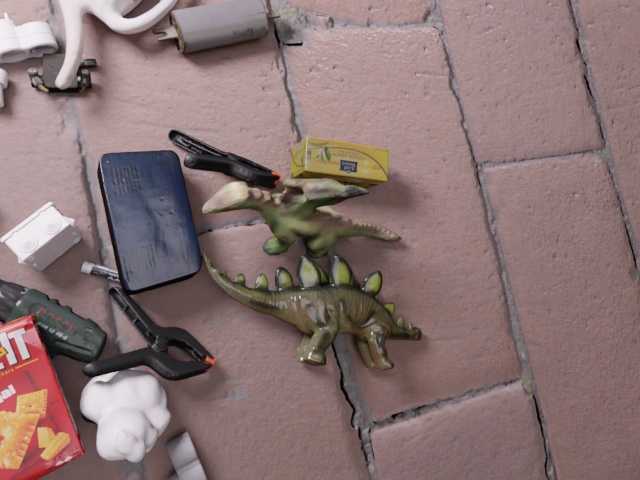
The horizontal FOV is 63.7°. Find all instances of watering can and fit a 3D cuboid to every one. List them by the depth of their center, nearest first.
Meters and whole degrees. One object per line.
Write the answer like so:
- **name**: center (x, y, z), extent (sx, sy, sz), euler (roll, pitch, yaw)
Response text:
- **watering can**: center (-0.387, -0.430, 0.872), extent (0.223, 0.103, 0.353), euler (39, 66, -10)

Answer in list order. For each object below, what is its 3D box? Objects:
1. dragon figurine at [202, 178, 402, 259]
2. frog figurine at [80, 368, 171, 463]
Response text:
- **dragon figurine**: center (0.003, -0.045, 0.897), extent (0.410, 0.240, 0.123), euler (3, 79, -18)
- **frog figurine**: center (-0.296, 0.261, 0.782), extent (0.136, 0.158, 0.124), euler (37, 72, -13)
